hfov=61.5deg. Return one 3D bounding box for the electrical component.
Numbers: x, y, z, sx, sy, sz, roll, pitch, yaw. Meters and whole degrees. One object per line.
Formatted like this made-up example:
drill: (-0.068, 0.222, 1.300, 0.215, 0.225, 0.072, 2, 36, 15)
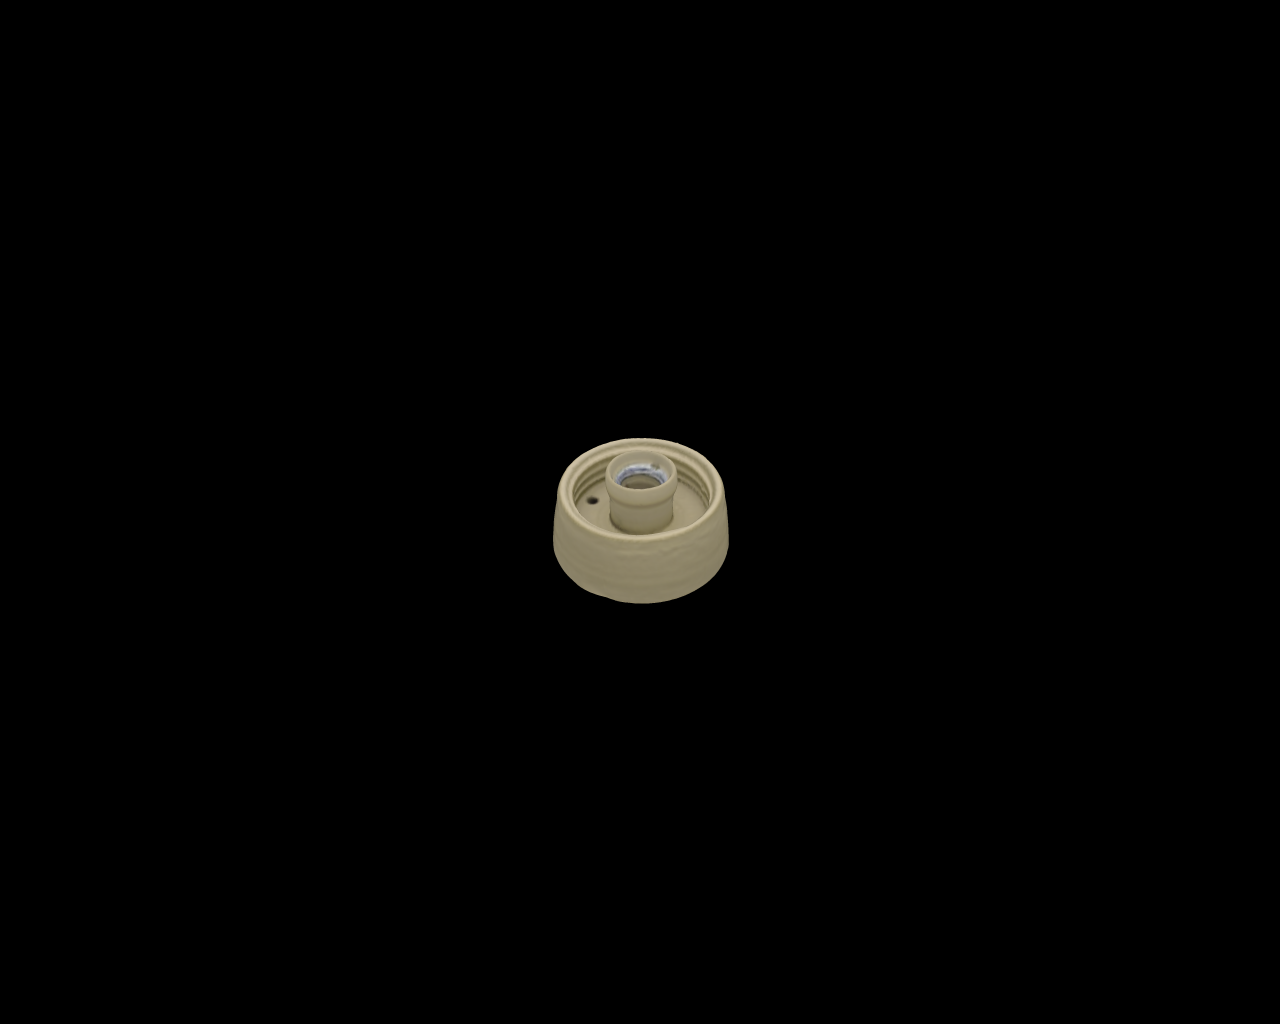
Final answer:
electrical component: (0.001, -0.003, 0.650, 0.108, 0.060, 0.108, 0, 40, 0)
